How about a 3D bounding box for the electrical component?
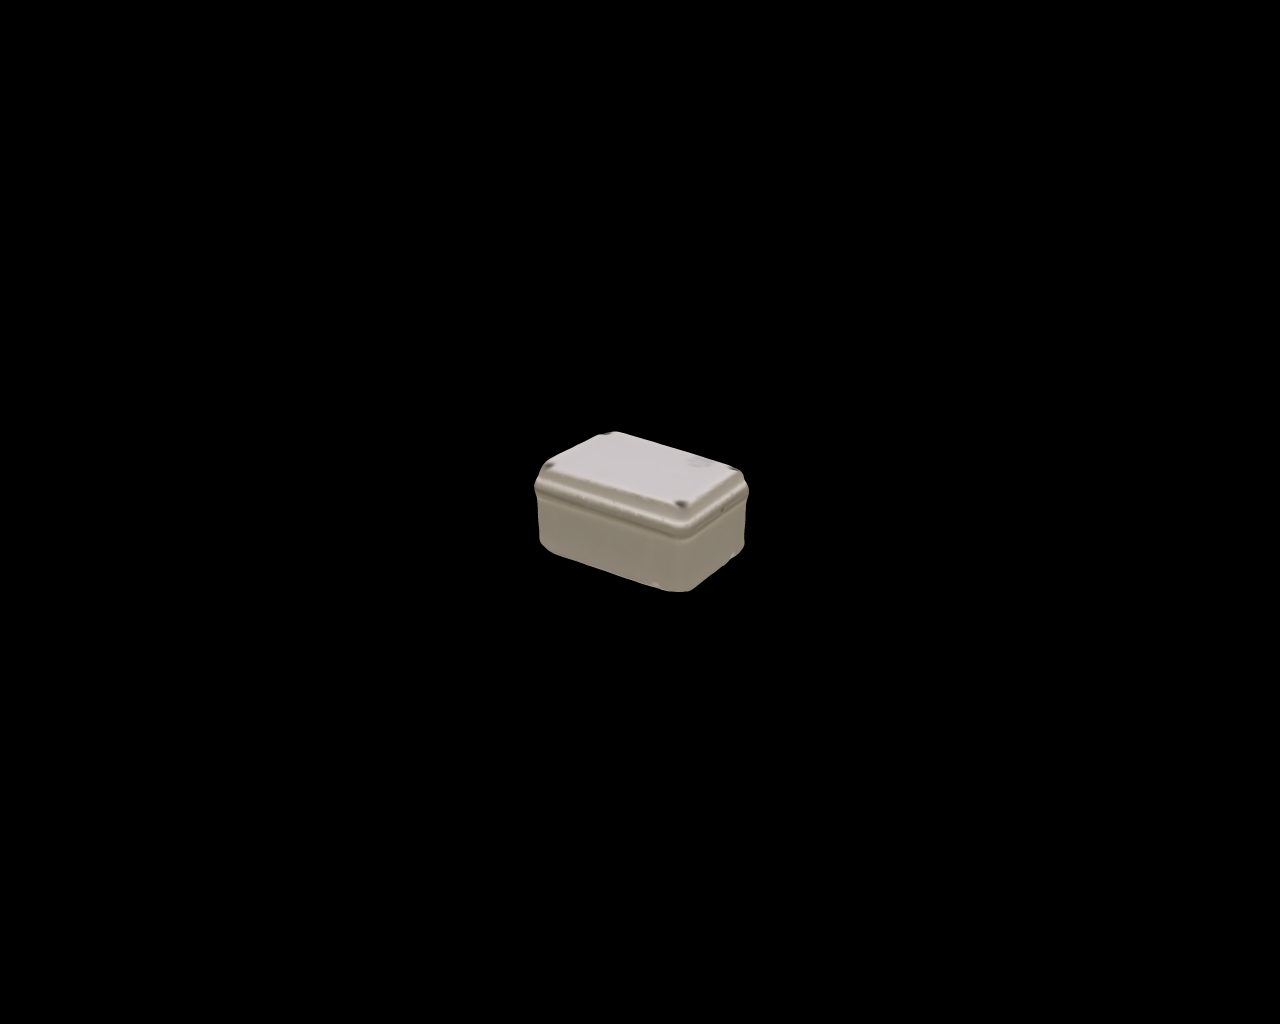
[{"bbox_3d":[0.001,-0.003,0.650,0.113,0.057,0.078,18,32,31],"label":"electrical component"}]
